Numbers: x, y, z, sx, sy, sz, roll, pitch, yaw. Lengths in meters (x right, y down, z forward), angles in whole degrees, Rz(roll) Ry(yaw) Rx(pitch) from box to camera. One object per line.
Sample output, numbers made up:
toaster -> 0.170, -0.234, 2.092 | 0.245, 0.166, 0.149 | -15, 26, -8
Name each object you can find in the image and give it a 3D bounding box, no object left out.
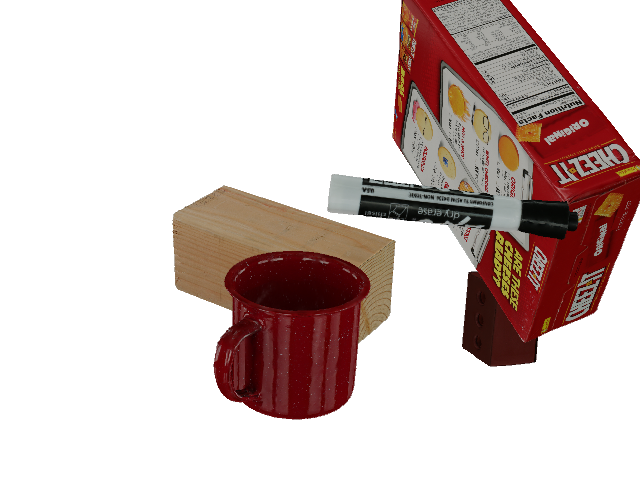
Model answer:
cracker box -> 0.129, -0.063, 0.751 | 0.072, 0.214, 0.164 | -21, -33, -14
wood block -> -0.039, 0.025, 1.063 | 0.206, 0.091, 0.090 | 19, 33, 28
mug -> -0.024, 0.066, 0.684 | 0.093, 0.081, 0.117 | 19, 28, 32
foam brick -> 0.167, 0.070, 0.983 | 0.051, 0.078, 0.053 | -5, 18, -24
marker -> 0.064, -0.016, 0.518 | 0.121, 0.020, 0.020 | 7, 0, 1
